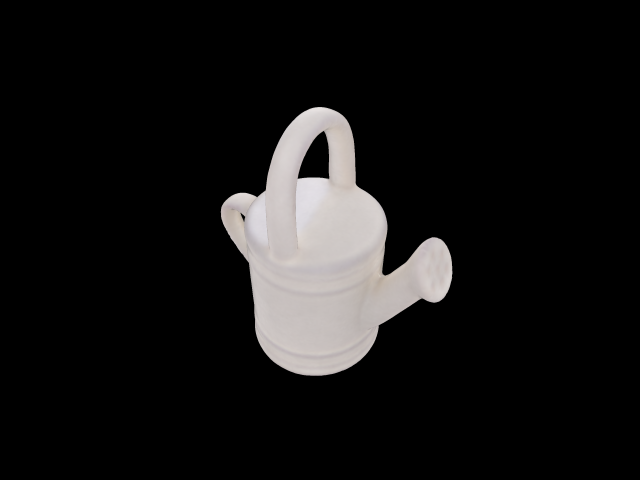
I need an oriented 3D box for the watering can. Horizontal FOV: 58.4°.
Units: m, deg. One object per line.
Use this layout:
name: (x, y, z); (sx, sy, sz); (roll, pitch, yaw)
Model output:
watering can: (0.005, 0.000, 0.401); (0.172, 0.194, 0.101); (6, 43, 7)
